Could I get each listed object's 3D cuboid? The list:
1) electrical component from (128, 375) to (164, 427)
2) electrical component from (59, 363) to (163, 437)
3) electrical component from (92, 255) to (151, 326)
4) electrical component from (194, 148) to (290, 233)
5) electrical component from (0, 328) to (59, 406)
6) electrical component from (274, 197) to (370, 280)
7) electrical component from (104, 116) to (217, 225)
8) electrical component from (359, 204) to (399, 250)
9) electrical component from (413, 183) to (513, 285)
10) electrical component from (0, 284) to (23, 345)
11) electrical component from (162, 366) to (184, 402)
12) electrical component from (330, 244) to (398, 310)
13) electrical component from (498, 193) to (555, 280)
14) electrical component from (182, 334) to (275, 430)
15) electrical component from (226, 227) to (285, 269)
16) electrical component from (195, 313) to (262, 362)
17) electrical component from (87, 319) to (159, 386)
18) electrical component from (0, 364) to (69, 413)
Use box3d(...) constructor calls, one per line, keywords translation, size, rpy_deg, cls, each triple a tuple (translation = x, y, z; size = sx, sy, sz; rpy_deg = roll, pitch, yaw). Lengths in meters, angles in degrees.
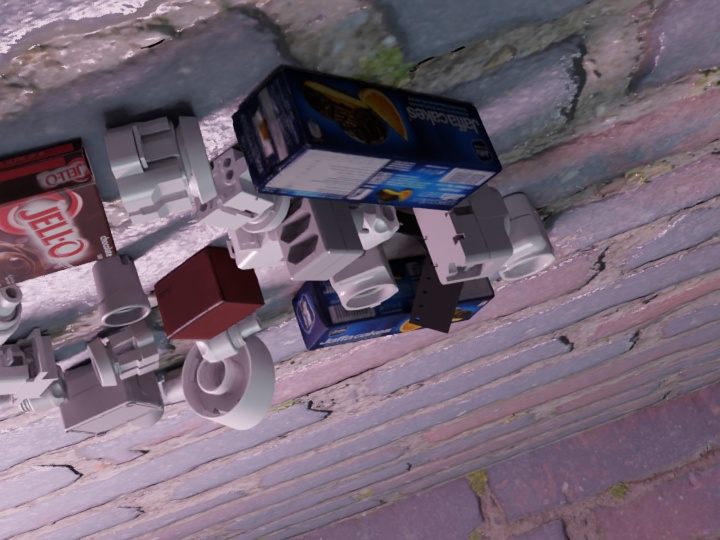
box3d(translation=(-0.251, 0.142, 1.146), size=(0.079, 0.044, 0.077), rpy_deg=(-15, 161, -12), cls="electrical component")
box3d(translation=(-0.255, 0.124, 1.066), size=(0.096, 0.061, 0.062), rpy_deg=(-25, 160, 14), cls="electrical component")
box3d(translation=(-0.192, 0.016, 0.857), size=(0.040, 0.046, 0.040), rpy_deg=(-17, 161, -6), cls="electrical component")
box3d(translation=(-0.084, -0.054, 0.773), size=(0.066, 0.048, 0.055), rpy_deg=(-31, 150, 30), cls="electrical component")
box3d(translation=(-0.307, 0.087, 0.947), size=(0.064, 0.042, 0.081), rpy_deg=(1, 152, -37), cls="electrical component")
box3d(translation=(-0.023, -0.039, 0.813), size=(0.076, 0.083, 0.047), rpy_deg=(1, 153, -45), cls="electrical component")
box3d(translation=(-0.125, -0.065, 0.684), size=(0.057, 0.058, 0.078), rpy_deg=(-15, 160, -6), cls="electrical component")
box3d(translation=(-0.002, -0.036, 0.902), size=(0.062, 0.043, 0.043), rpy_deg=(-28, 159, 27), cls="electrical component")
box3d(translation=(0.088, -0.040, 0.906), size=(0.056, 0.089, 0.050), rpy_deg=(-9, 158, -26), cls="electrical component")
box3d(translation=(-0.279, 0.032, 0.820), size=(0.043, 0.043, 0.062), rpy_deg=(1, 150, -46), cls="electrical component")
box3d(translation=(-0.185, 0.120, 1.158), size=(0.046, 0.040, 0.040), rpy_deg=(-18, 162, 13), cls="electrical component")
box3d(translation=(0.000, 0.000, 0.983), size=(0.050, 0.055, 0.089), rpy_deg=(-21, 161, 5), cls="electrical component")
box3d(translation=(0.153, -0.028, 1.048), size=(0.054, 0.059, 0.095), rpy_deg=(-24, 160, 14), cls="electrical component")
box3d(translation=(-0.132, 0.111, 1.097), size=(0.099, 0.099, 0.064), rpy_deg=(-28, 153, 23), cls="electrical component")
box3d(translation=(-0.071, -0.031, 0.853), size=(0.081, 0.042, 0.064), rpy_deg=(-5, 158, -35), cls="electrical component")
box3d(translation=(-0.127, 0.061, 1.047), size=(0.062, 0.043, 0.043), rpy_deg=(-22, 161, 5), cls="electrical component")
box3d(translation=(-0.221, 0.079, 1.004), size=(0.055, 0.048, 0.066), rpy_deg=(-21, 162, -19), cls="electrical component")
box3d(translation=(-0.310, 0.114, 1.015), size=(0.062, 0.043, 0.043), rpy_deg=(-16, 161, -6), cls="electrical component")
